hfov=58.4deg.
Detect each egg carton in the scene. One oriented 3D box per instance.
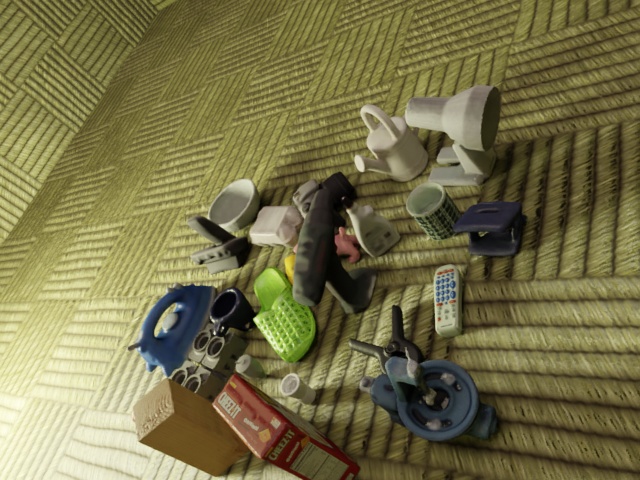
[{"bbox_3d":[-0.104,-0.032,1.424,0.149,0.070,0.107,0,56,41],"label":"egg carton"}]

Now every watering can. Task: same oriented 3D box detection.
[{"bbox_3d":[0.151,-0.219,1.265,0.100,0.195,0.173,5,60,44],"label":"watering can"}]

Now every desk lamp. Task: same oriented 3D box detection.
[{"bbox_3d":[0.273,-0.205,1.129,0.202,0.214,0.118,3,59,43],"label":"desk lamp"}]

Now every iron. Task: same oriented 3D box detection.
[{"bbox_3d":[-0.358,0.192,1.390,0.118,0.142,0.258,0,56,41],"label":"iron"}]

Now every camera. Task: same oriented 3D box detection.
[{"bbox_3d":[0.013,-0.097,1.353,0.137,0.101,0.143,-38,39,8],"label":"camera"}]

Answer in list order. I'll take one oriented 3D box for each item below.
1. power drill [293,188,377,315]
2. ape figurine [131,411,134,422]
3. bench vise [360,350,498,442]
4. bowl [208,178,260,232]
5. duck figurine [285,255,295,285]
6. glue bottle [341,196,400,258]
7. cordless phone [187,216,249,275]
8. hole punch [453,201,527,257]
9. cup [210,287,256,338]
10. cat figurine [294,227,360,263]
[{"bbox_3d":[0.027,0.043,1.130,0.075,0.209,0.230,-8,51,37],"label":"power drill"},{"bbox_3d":[-0.379,0.396,1.268,0.076,0.092,0.077,-51,39,-8],"label":"ape figurine"},{"bbox_3d":[0.133,0.235,0.855,0.206,0.220,0.121,-17,47,31],"label":"bench vise"},{"bbox_3d":[-0.222,-0.083,1.570,0.167,0.075,0.167,-24,43,24],"label":"bowl"},{"bbox_3d":[-0.046,0.064,1.273,0.104,0.086,0.077,12,64,46],"label":"duck figurine"},{"bbox_3d":[0.093,-0.036,1.170,0.078,0.174,0.037,-37,39,10],"label":"glue bottle"},{"bbox_3d":[-0.288,0.000,1.466,0.147,0.186,0.094,-19,45,29],"label":"cordless phone"},{"bbox_3d":[0.308,-0.033,1.043,0.108,0.091,0.101,-1,56,41],"label":"hole punch"},{"bbox_3d":[-0.191,0.178,1.293,0.091,0.095,0.118,-10,50,36],"label":"cup"},{"bbox_3d":[0.011,0.004,1.251,0.127,0.118,0.067,-18,46,29],"label":"cat figurine"}]
